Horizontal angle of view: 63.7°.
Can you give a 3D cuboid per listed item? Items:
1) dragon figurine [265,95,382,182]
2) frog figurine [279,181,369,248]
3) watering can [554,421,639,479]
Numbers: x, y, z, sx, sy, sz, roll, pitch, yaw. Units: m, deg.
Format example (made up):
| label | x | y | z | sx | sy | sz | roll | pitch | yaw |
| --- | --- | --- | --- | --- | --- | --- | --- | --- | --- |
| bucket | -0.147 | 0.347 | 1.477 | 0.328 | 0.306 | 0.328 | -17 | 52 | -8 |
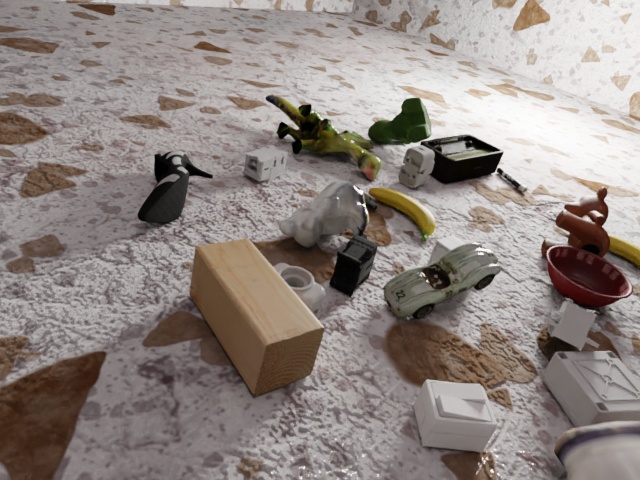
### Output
| label | x | y | z | sx | sy | sz | roll | pitch | yaw |
| --- | --- | --- | --- | --- | --- | --- | --- | --- | --- |
| dragon figurine | 0.026 | -0.279 | 1.364 | 0.242 | 0.120 | 0.418 | 12 | 29 | -37 |
| frog figurine | 0.003 | -0.048 | 0.953 | 0.159 | 0.123 | 0.137 | -1 | 0 | -7 |
| watering can | 0.317 | 0.294 | 0.535 | 0.347 | 0.102 | 0.229 | 10 | 31 | -8 |
